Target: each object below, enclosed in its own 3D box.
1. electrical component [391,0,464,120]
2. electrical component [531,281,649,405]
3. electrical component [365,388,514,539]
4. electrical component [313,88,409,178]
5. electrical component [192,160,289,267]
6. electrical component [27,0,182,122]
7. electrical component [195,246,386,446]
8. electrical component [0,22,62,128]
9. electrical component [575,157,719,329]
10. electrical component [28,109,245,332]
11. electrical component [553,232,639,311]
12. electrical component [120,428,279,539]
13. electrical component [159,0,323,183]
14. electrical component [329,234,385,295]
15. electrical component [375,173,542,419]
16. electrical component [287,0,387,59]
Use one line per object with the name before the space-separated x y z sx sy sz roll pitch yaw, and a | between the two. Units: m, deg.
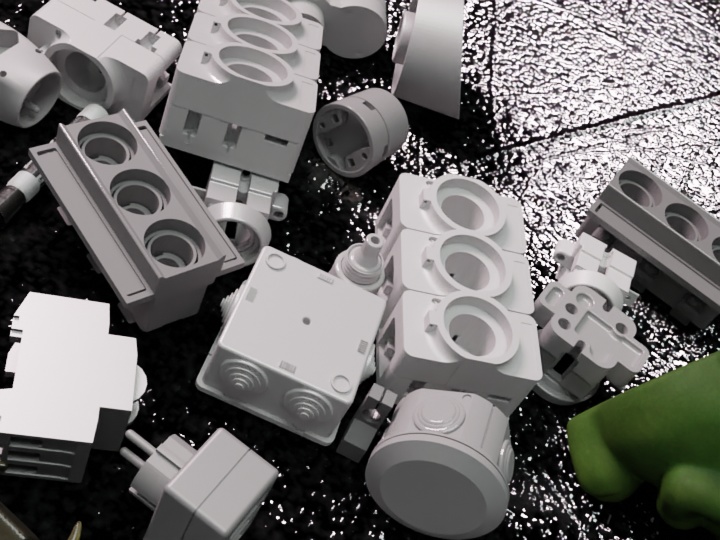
electrical component | 0.060 -0.171 0.830 0.064 0.099 0.099 13 49 -5
electrical component | 0.141 0.053 0.706 0.078 0.057 0.058 38 48 9
electrical component | 0.047 0.109 0.605 0.080 0.080 0.051 27 43 -1
electrical component | 0.002 -0.100 0.774 0.055 0.055 0.047 43 46 14
electrical component | -0.080 -0.035 0.691 0.066 0.048 0.055 15 41 -12
electrical component | -0.178 -0.144 0.733 0.089 0.050 0.055 29 46 1
electrical component | -0.038 0.043 0.642 0.100 0.048 0.099 25 48 -4
electrical component | -0.247 -0.121 0.689 0.077 0.043 0.079 34 47 6
electrical component | 0.227 -0.018 0.796 0.121 0.063 0.079 38 48 9
electrical component | -0.137 -0.029 0.648 0.079 0.063 0.121 -21 64 -35
electrical component | 0.163 0.011 0.758 0.066 0.048 0.055 29 40 1
electrical component | -0.092 0.111 0.552 0.077 0.065 0.047 36 48 8
electrical component | -0.077 -0.134 0.736 0.089 0.061 0.150 16 33 -11
electrical component | 0.000 0.000 0.685 0.035 0.061 0.035 12 49 -14
electrical component | 0.061 0.014 0.700 0.089 0.061 0.150 12 49 -14
electrical component | -0.046 -0.195 0.830 0.138 0.052 0.073 12 49 -15
